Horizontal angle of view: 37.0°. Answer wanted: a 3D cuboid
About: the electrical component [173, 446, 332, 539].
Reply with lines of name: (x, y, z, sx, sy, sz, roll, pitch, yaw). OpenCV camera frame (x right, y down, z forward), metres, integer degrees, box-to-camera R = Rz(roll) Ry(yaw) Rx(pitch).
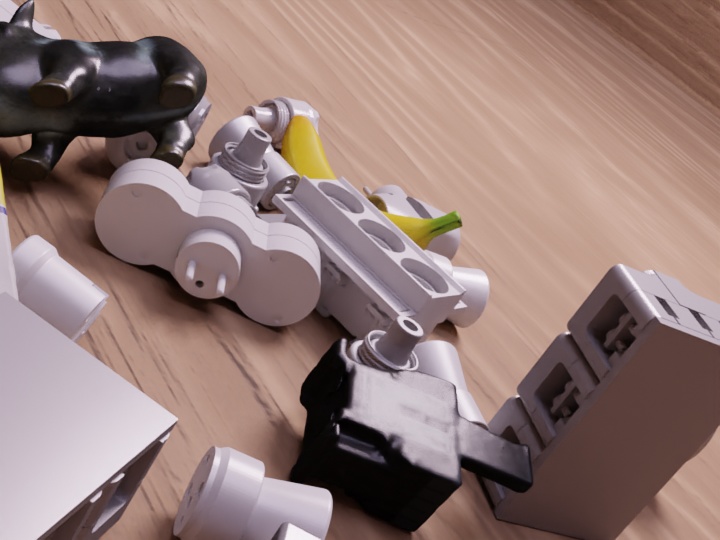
electrical component: (-0.046, 0.105, 0.460, 0.055, 0.045, 0.045, 26, 24, -13)

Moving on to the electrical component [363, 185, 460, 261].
electrical component: (0.028, -0.040, 0.841, 0.077, 0.043, 0.079, 12, 30, -40)

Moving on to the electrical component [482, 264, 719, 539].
electrical component: (0.143, 0.078, 0.615, 0.089, 0.150, 0.061, 19, 28, -28)

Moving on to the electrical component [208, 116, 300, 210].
electrical component: (-0.075, -0.076, 0.788, 0.065, 0.044, 0.044, 47, 27, 20)

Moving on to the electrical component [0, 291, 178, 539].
electrical component: (-0.144, 0.077, 0.369, 0.089, 0.061, 0.150, 35, 23, 6)

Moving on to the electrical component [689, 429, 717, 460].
electrical component: (0.190, 0.077, 0.738, 0.060, 0.108, 0.108, 13, 29, -25)

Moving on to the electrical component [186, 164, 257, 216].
electrical component: (-0.087, -0.035, 0.686, 0.062, 0.043, 0.043, 44, 26, 24)

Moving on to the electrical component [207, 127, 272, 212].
electrical component: (-0.082, -0.067, 0.733, 0.048, 0.062, 0.048, 27, 24, -13)

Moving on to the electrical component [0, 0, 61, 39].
electrical component: (-0.228, -0.149, 0.730, 0.066, 0.047, 0.077, 39, 24, 16)

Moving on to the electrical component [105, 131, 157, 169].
electrical component: (-0.143, -0.091, 0.725, 0.048, 0.048, 0.062, 28, 21, -11)

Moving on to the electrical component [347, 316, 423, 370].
electrical component: (0.013, 0.054, 0.610, 0.048, 0.062, 0.048, 27, 24, -13)

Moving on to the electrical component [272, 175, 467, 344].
electrical component: (0.000, 0.000, 0.701, 0.121, 0.063, 0.079, 44, 26, 25)

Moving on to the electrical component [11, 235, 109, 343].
electrical component: (-0.151, 0.012, 0.520, 0.046, 0.040, 0.040, 37, 23, -2)

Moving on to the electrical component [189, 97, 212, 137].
electrical component: (-0.142, -0.117, 0.779, 0.055, 0.045, 0.045, 31, 23, -5)

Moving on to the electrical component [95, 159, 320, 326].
electrical component: (-0.087, -0.008, 0.622, 0.138, 0.052, 0.073, 26, 24, -15)

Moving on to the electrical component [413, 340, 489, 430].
electrical component: (0.049, 0.079, 0.636, 0.044, 0.044, 0.065, 15, 34, -35)

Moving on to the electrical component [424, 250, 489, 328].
electrical component: (0.058, 0.013, 0.772, 0.055, 0.045, 0.045, 19, 26, -27)

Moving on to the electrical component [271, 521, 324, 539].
electrical component: (-0.013, 0.151, 0.405, 0.076, 0.047, 0.083, 29, 23, -7)

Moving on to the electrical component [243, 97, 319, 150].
electrical component: (-0.067, -0.121, 0.882, 0.062, 0.043, 0.043, 5, 35, -45)
